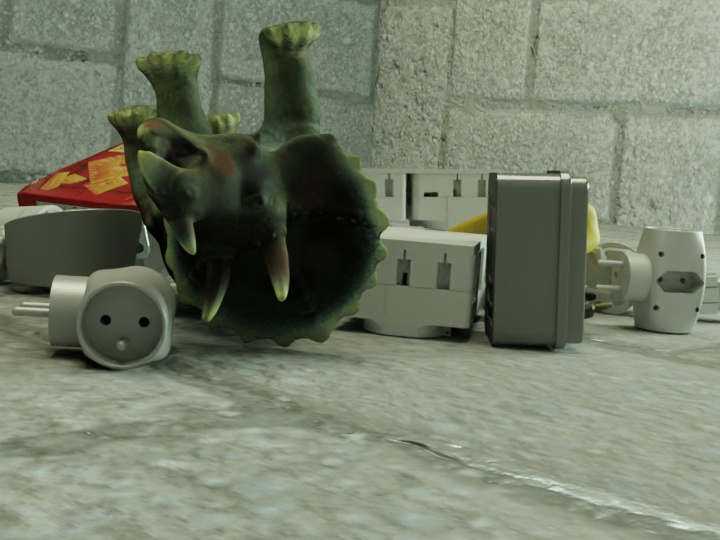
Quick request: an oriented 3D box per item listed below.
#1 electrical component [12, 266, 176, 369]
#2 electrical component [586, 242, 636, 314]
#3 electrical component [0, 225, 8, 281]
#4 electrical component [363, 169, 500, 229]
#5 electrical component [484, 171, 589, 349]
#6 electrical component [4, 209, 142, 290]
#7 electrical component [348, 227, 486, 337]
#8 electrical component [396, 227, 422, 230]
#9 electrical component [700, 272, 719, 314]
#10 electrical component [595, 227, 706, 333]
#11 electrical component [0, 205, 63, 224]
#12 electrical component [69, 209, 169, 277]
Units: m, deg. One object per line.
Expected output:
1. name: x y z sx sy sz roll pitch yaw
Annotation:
1. electrical component: -0.137 0.022 0.555 0.079 0.043 0.077 3 5 -7
2. electrical component: 0.213 0.006 0.923 0.078 0.058 0.057 6 9 24
3. electrical component: -0.293 -0.014 0.818 0.062 0.043 0.043 4 5 7
4. electrical component: 0.039 -0.074 1.119 0.186 0.060 0.105 -1 5 -12
5. electrical component: 0.114 -0.009 0.706 0.057 0.113 0.078 1 5 2
6. electrical component: -0.213 -0.017 0.798 0.099 0.064 0.099 4 5 0
7. electrical component: 0.041 0.006 0.763 0.089 0.061 0.150 5 6 10
8. electrical component: 0.025 -0.016 1.036 0.089 0.050 0.056 3 6 -13
9. electrical component: 0.292 0.019 0.909 0.055 0.048 0.066 -2 4 14
10. electrical component: 0.217 0.006 0.816 0.079 0.077 0.043 3 6 -9
11. electrical component: -0.284 -0.028 0.923 0.047 0.055 0.055 3 5 21
12. electrical component: -0.208 -0.022 0.905 0.095 0.053 0.059 2 6 -19
